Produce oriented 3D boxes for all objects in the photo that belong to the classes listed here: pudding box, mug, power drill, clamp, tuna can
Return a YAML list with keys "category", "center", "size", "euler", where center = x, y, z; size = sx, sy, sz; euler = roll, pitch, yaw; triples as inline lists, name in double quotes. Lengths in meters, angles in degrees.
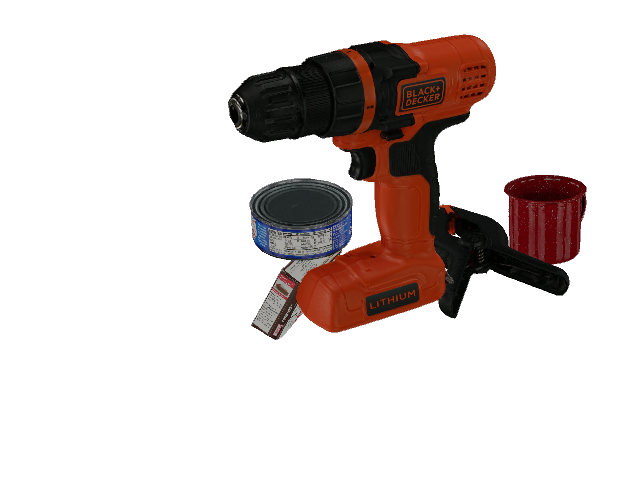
- category: "pudding box"
  center: [-0.026, 0.054, 1.245]
  size: [0.039, 0.090, 0.113]
  euler: [32, 31, 7]
- category: "mug"
  center: [0.270, -0.027, 1.249]
  size: [0.117, 0.081, 0.093]
  euler: [-22, 28, -37]
- category: "power drill"
  center: [0.026, -0.035, 0.689]
  size: [0.184, 0.188, 0.057]
  euler: [-14, 35, -26]
- category: "clamp"
  center: [0.157, 0.014, 1.004]
  size: [0.120, 0.039, 0.171]
  euler: [-2, 32, -6]
- category: "tuna can"
  center: [-0.016, -0.018, 0.890]
  size: [0.086, 0.034, 0.086]
  euler: [-1, 30, 1]
